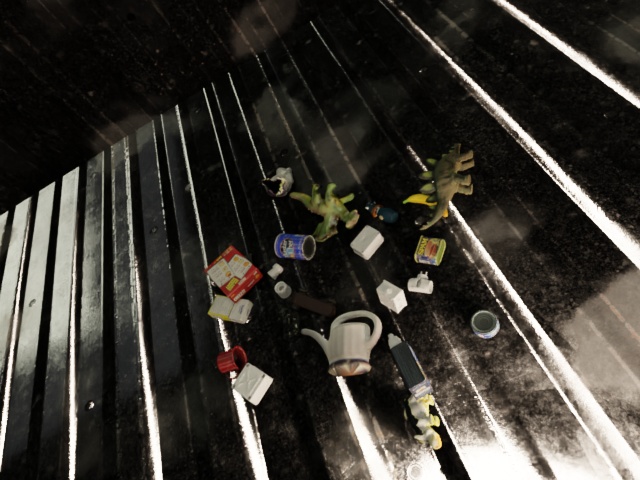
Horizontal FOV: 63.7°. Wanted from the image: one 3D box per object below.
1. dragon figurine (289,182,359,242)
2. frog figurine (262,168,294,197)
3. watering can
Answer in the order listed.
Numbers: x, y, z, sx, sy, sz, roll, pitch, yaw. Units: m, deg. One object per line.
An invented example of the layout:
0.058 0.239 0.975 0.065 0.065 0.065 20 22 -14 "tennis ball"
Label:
0.007 -0.110 2.191 0.409 0.120 0.247 -3 63 38 "dragon figurine"
-0.185 -0.274 2.431 0.136 0.122 0.162 -23 13 25 "frog figurine"
0.067 0.368 1.795 0.344 0.102 0.230 -21 48 32 "watering can"
